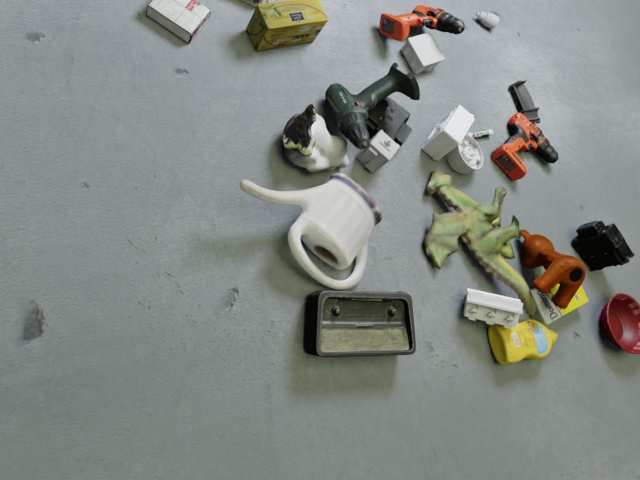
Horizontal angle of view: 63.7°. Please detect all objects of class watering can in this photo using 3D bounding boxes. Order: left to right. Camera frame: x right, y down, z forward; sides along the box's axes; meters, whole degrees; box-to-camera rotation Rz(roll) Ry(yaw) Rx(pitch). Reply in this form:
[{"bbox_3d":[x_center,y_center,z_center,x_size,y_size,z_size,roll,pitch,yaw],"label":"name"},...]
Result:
[{"bbox_3d":[0.003,-0.054,1.080,0.343,0.103,0.228,49,60,-23],"label":"watering can"}]

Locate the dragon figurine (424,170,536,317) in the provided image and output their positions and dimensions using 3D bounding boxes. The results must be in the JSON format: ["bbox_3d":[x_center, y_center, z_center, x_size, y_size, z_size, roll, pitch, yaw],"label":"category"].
[{"bbox_3d":[0.368,0.008,1.265,0.243,0.120,0.415,-11,75,-10],"label":"dragon figurine"}]

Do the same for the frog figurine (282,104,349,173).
[{"bbox_3d":[-0.007,-0.217,1.170,0.158,0.121,0.140,23,49,-56],"label":"frog figurine"}]
